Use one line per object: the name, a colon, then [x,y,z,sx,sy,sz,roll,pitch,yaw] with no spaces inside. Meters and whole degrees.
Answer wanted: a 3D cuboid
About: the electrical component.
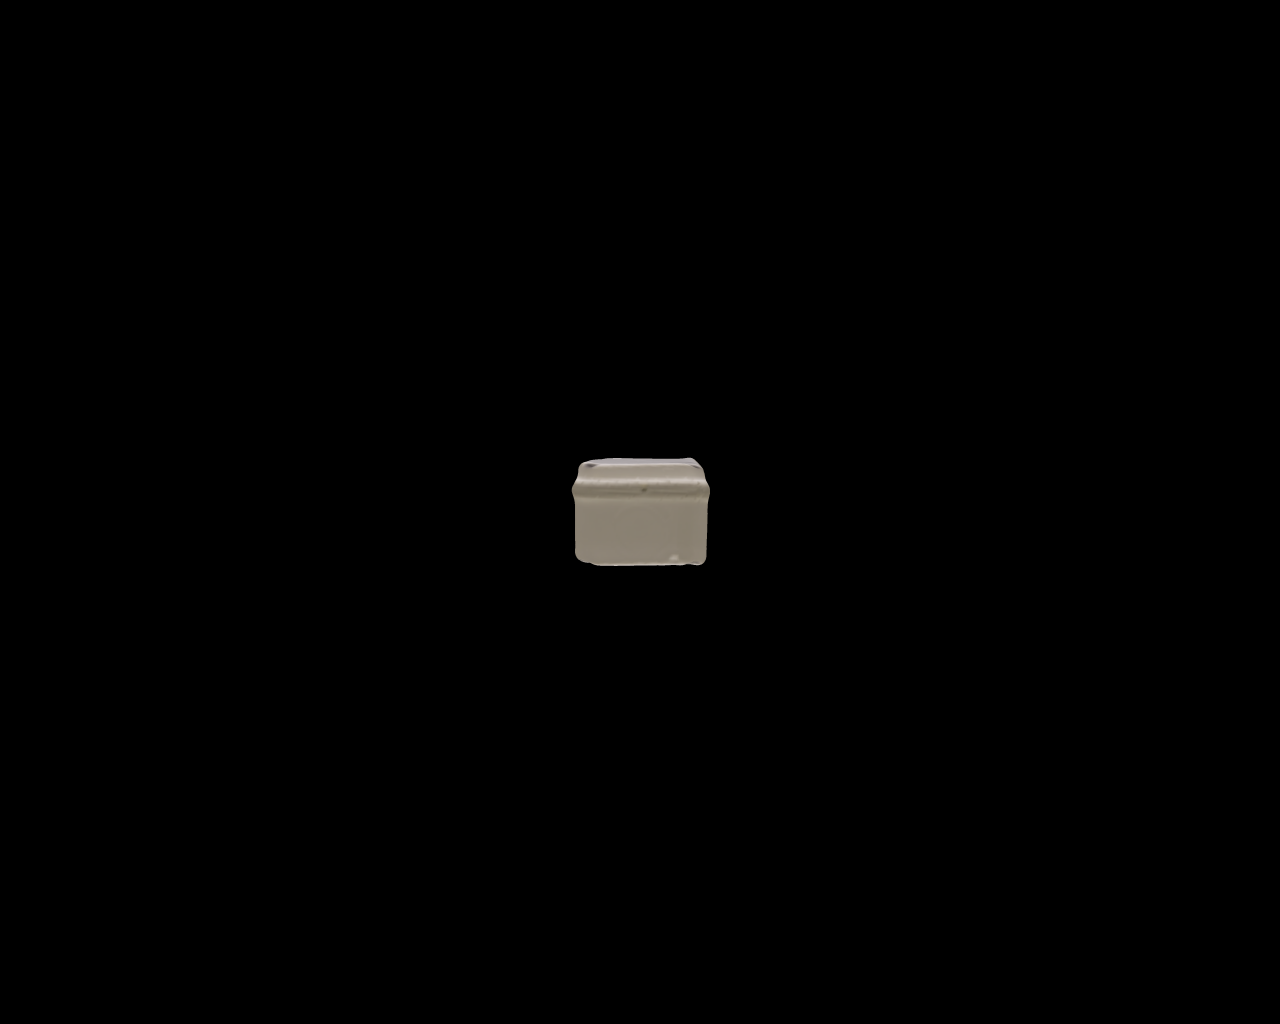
electrical component: [0.001,-0.003,0.650,0.078,0.057,0.113,0,5,0]
